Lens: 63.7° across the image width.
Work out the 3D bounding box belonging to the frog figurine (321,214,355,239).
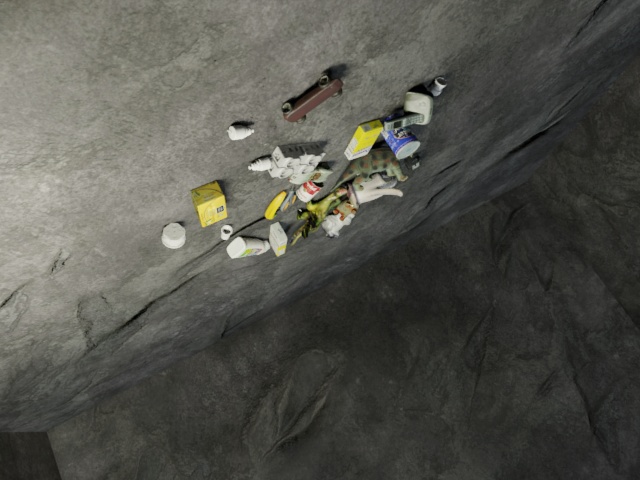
[{"bbox_3d":[0.085,-0.096,2.519,0.137,0.157,0.125,11,28,-45],"label":"frog figurine"}]

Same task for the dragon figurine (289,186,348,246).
[{"bbox_3d":[0.007,-0.117,2.334,0.246,0.123,0.402,-27,-14,-36],"label":"dragon figurine"}]

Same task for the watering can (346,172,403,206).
[{"bbox_3d":[0.227,-0.218,2.203,0.224,0.102,0.353,-22,21,3],"label":"watering can"}]
